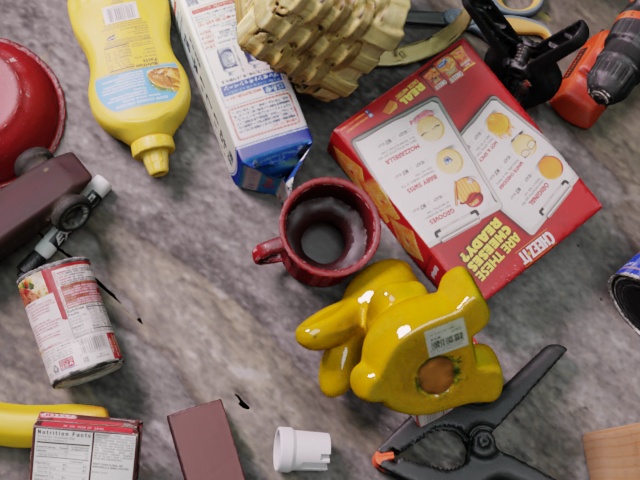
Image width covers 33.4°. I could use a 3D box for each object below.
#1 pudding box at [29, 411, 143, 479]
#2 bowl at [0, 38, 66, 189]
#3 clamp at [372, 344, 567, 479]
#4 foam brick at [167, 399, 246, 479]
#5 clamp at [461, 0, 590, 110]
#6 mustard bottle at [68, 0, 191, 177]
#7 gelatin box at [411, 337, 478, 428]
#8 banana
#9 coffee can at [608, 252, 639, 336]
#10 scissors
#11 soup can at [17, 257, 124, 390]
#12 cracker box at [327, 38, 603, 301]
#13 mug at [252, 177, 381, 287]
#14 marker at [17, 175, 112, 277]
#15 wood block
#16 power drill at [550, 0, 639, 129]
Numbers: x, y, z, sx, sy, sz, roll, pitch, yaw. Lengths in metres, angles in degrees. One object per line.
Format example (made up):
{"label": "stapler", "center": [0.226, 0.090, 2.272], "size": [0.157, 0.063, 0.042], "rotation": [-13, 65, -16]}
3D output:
{"label": "pudding box", "center": [-0.203, 0.208, 0.917], "size": [0.090, 0.039, 0.113], "rotation": [6, 99, -4]}
{"label": "bowl", "center": [-0.323, -0.128, 1.001], "size": [0.162, 0.055, 0.162], "rotation": [2, 75, -6]}
{"label": "clamp", "center": [0.155, 0.196, 0.979], "size": [0.210, 0.036, 0.164], "rotation": [-14, 69, -8]}
{"label": "foam brick", "center": [-0.102, 0.186, 0.948], "size": [0.051, 0.053, 0.078], "rotation": [-16, 78, -10]}
{"label": "clamp", "center": [0.185, -0.180, 1.016], "size": [0.120, 0.171, 0.039], "rotation": [33, 73, 12]}
{"label": "mustard bottle", "center": [-0.175, -0.152, 1.022], "size": [0.096, 0.058, 0.191], "rotation": [-13, 78, -9]}
{"label": "gelatin box", "center": [0.111, 0.121, 0.985], "size": [0.089, 0.030, 0.073], "rotation": [-25, 49, -12]}
{"label": "banana", "center": [-0.287, 0.149, 0.933], "size": [0.197, 0.070, 0.037], "rotation": [20, 33, -11]}
{"label": "coffee can", "center": [0.360, 0.028, 1.014], "size": [0.140, 0.103, 0.103], "rotation": [-40, 83, -14]}
{"label": "scissors", "center": [0.148, -0.244, 1.104], "size": [0.201, 0.016, 0.096], "rotation": [17, 73, -2]}
{"label": "soup can", "center": [-0.222, 0.074, 0.954], "size": [0.068, 0.068, 0.102], "rotation": [-19, 79, -11]}
{"label": "cracker box", "center": [0.136, -0.060, 1.028], "size": [0.164, 0.072, 0.214], "rotation": [-37, 84, -12]}
{"label": "mug", "center": [-0.007, 0.001, 0.990], "size": [0.117, 0.081, 0.093], "rotation": [-19, 79, -11]}
{"label": "marker", "center": [-0.241, -0.011, 0.999], "size": [0.020, 0.020, 0.121], "rotation": [37, 75, 4]}
{"label": "wood block", "center": [0.309, 0.196, 0.912], "size": [0.090, 0.206, 0.090], "rotation": [-7, 77, -8]}
{"label": "power drill", "center": [0.284, -0.174, 1.013], "size": [0.057, 0.188, 0.184], "rotation": [38, 73, 2]}
